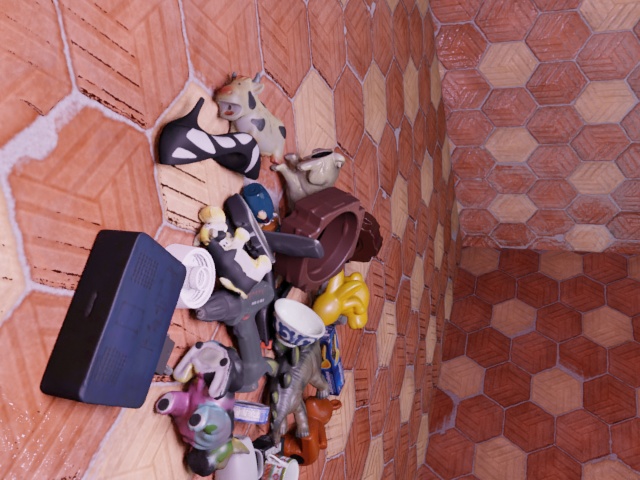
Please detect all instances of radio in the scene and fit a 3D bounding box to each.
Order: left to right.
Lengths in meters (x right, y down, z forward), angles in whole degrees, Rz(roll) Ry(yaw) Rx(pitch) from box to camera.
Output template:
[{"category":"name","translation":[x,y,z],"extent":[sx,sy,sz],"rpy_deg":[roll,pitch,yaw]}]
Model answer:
[{"category":"radio","translation":[-0.274,0.112,0.745],"extent":[0.131,0.073,0.229],"rpy_deg":[51,49,-58]}]

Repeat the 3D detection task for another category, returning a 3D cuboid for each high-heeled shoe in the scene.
[{"category":"high-heeled shoe","translation":[-0.181,-0.131,0.930],"extent":[0.248,0.086,0.145],"rpy_deg":[51,51,-52]}]

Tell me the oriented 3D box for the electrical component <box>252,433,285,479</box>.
[{"category":"electrical component","translation":[-0.126,0.492,1.141],"extent":[0.115,0.058,0.134],"rpy_deg":[15,79,-64]}]

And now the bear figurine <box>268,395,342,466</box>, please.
[{"category":"bear figurine","translation":[-0.026,0.432,1.290],"extent":[0.196,0.120,0.131],"rpy_deg":[-61,142,-49]}]

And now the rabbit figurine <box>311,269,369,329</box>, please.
[{"category":"rabbit figurine","translation":[0.048,0.149,1.287],"extent":[0.173,0.122,0.162],"rpy_deg":[-19,139,-49]}]

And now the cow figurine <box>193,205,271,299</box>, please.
[{"category":"cow figurine","translation":[-0.168,0.023,0.950],"extent":[0.167,0.068,0.098],"rpy_deg":[52,44,-16]}]

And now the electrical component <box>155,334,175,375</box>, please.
[{"category":"electrical component","translation":[-0.256,0.177,0.851],"extent":[0.093,0.021,0.063],"rpy_deg":[62,38,-49]}]

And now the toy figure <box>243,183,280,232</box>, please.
[{"category":"toy figure","translation":[-0.115,-0.052,1.111],"extent":[0.154,0.058,0.064],"rpy_deg":[70,34,-47]}]

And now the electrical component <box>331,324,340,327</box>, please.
[{"category":"electrical component","translation":[0.046,0.197,1.521],"extent":[0.078,0.045,0.102],"rpy_deg":[52,45,-54]}]

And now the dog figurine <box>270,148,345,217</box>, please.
[{"category":"dog figurine","translation":[-0.010,-0.100,1.217],"extent":[0.121,0.173,0.190],"rpy_deg":[-40,122,-45]}]

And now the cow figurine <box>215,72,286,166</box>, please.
[{"category":"cow figurine","translation":[-0.128,-0.234,1.028],"extent":[0.194,0.086,0.127],"rpy_deg":[31,70,-61]}]

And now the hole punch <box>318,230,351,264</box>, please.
[{"category":"hole punch","translation":[0.012,0.020,1.327],"extent":[0.116,0.142,0.092],"rpy_deg":[-14,106,-78]}]

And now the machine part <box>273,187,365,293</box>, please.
[{"category":"machine part","translation":[-0.002,-0.003,1.157],"extent":[0.201,0.087,0.201],"rpy_deg":[-28,139,-45]}]

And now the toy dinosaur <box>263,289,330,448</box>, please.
[{"category":"toy dinosaur","translation":[-0.046,0.287,1.251],"extent":[0.471,0.105,0.198],"rpy_deg":[-64,145,-63]}]

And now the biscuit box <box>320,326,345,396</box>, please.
[{"category":"biscuit box","translation":[0.020,0.327,1.451],"extent":[0.059,0.063,0.202],"rpy_deg":[-53,139,-51]}]

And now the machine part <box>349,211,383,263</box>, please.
[{"category":"machine part","translation":[0.080,-0.011,1.426],"extent":[0.179,0.180,0.056],"rpy_deg":[71,34,-41]}]

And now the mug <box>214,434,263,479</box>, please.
[{"category":"mug","translation":[-0.152,0.431,1.037],"extent":[0.109,0.081,0.107],"rpy_deg":[1,84,-44]}]

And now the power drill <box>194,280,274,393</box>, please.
[{"category":"power drill","translation":[-0.158,0.181,1.024],"extent":[0.232,0.086,0.207],"rpy_deg":[-33,115,-65]}]

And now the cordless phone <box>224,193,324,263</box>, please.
[{"category":"cordless phone","translation":[-0.090,-0.012,1.014],"extent":[0.089,0.184,0.146],"rpy_deg":[-64,148,-34]}]

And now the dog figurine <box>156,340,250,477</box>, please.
[{"category":"dog figurine","translation":[-0.180,0.300,0.935],"extent":[0.191,0.109,0.219],"rpy_deg":[-63,151,-32]}]
